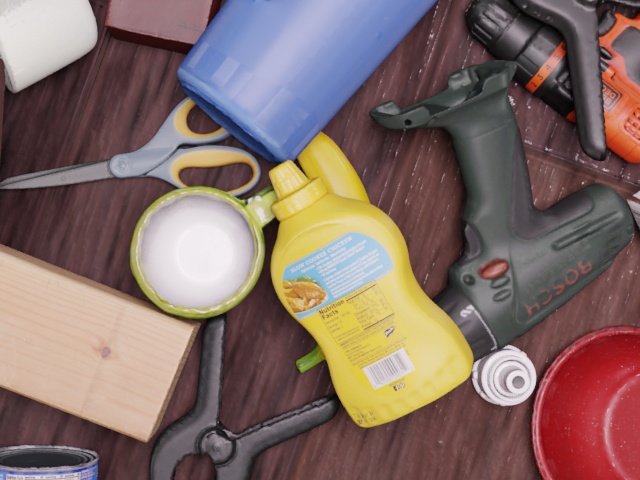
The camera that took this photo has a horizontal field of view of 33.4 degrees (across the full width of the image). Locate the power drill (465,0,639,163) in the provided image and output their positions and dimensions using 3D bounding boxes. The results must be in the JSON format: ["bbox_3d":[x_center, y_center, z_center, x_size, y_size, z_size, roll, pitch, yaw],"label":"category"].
[{"bbox_3d":[0.232,-0.180,0.832,0.184,0.057,0.187,39,89,0],"label":"power drill"}]

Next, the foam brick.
[{"bbox_3d":[-0.119,-0.176,0.817,0.078,0.051,0.053,13,89,-2],"label":"foam brick"}]

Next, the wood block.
[{"bbox_3d":[-0.203,0.067,0.790,0.206,0.090,0.091,22,87,-2],"label":"wood block"}]

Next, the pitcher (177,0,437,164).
[{"bbox_3d":[0.003,-0.183,0.773,0.149,0.145,0.243,39,86,-3],"label":"pitcher"}]

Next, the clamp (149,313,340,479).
[{"bbox_3d":[-0.066,0.155,0.819,0.120,0.039,0.171,28,94,6],"label":"clamp"}]

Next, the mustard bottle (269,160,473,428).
[{"bbox_3d":[0.021,0.030,0.743,0.096,0.058,0.191,-29,97,19],"label":"mustard bottle"}]

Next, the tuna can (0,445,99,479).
[{"bbox_3d":[-0.207,0.176,0.789,0.086,0.086,0.034,2,90,-3],"label":"tuna can"}]

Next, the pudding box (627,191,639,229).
[{"bbox_3d":[0.299,-0.008,0.819,0.090,0.039,0.113,-34,118,-3],"label":"pudding box"}]

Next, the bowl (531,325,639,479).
[{"bbox_3d":[0.246,0.145,0.812,0.162,0.055,0.162,1,83,-11],"label":"bowl"}]

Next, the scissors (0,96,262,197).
[{"bbox_3d":[-0.144,-0.076,0.832,0.201,0.016,0.096,6,87,-3],"label":"scissors"}]

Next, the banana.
[{"bbox_3d":[0.013,0.004,0.826,0.069,0.037,0.198,-2,89,-4],"label":"banana"}]

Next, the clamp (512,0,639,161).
[{"bbox_3d":[0.211,-0.185,0.784,0.164,0.036,0.210,-33,82,0],"label":"clamp"}]
